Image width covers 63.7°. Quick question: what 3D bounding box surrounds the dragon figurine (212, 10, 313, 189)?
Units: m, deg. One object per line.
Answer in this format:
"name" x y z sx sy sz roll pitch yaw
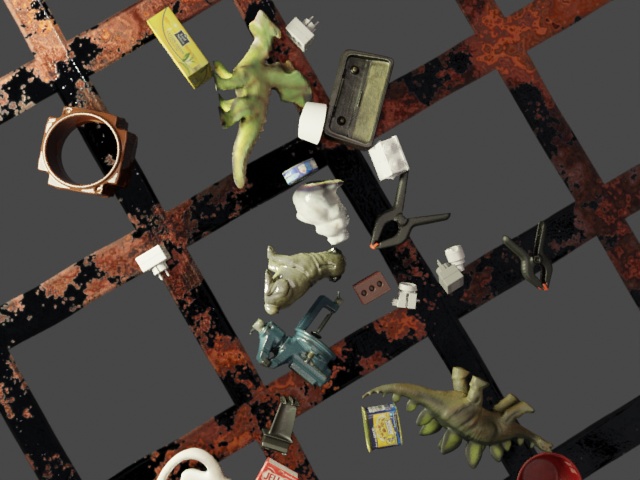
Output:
"dragon figurine" -0.132 -0.348 1.265 0.243 0.122 0.408 -12 97 -10

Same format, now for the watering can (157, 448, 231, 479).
"watering can" -0.297 0.670 1.207 0.224 0.104 0.349 15 87 -2

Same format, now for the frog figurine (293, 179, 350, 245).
"frog figurine" 0.004 -0.063 1.245 0.137 0.124 0.158 -3 99 31
